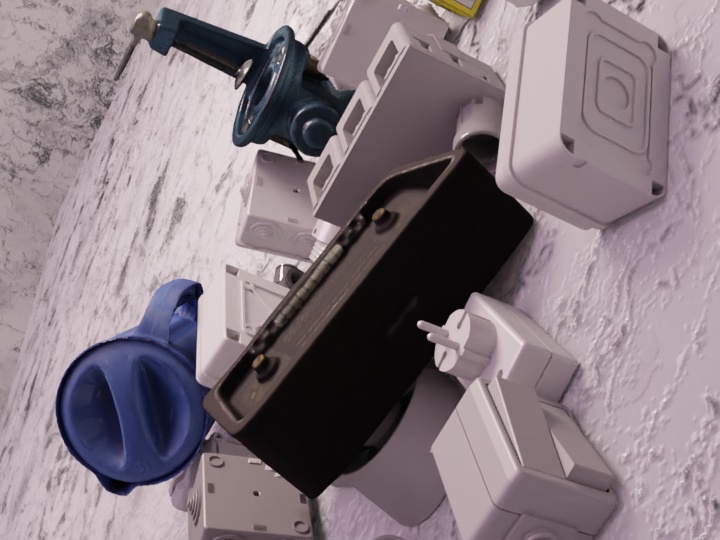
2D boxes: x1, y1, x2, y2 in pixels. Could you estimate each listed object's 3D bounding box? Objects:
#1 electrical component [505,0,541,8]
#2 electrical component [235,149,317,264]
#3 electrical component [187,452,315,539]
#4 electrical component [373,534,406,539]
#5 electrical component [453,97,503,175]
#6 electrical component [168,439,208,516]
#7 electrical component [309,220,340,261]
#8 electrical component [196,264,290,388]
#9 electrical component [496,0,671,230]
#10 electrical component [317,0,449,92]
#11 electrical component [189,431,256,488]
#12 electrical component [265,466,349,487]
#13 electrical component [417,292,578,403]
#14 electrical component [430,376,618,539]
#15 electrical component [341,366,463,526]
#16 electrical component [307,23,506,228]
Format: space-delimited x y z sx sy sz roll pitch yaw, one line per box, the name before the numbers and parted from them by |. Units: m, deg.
electrical component | 0.126 -0.215 0.768 0.062 0.043 0.043 -9 62 65
electrical component | -0.066 -0.061 1.015 0.048 0.100 0.099 117 162 -51
electrical component | -0.085 0.189 0.830 0.099 0.100 0.048 -105 28 -57
electrical component | 0.013 0.193 0.670 0.040 0.040 0.046 -91 24 -44
electrical component | 0.086 -0.095 0.761 0.040 0.040 0.046 -52 22 38
electrical component | -0.147 0.198 1.028 0.057 0.058 0.078 -69 21 8
electrical component | -0.019 -0.032 0.949 0.081 0.043 0.043 -66 21 7
electrical component | -0.082 0.061 0.926 0.056 0.109 0.108 -54 25 27
electrical component | 0.125 -0.088 0.604 0.057 0.078 0.113 -32 42 53
electrical component | 0.020 -0.193 0.929 0.048 0.100 0.099 -101 36 -75
electrical component | -0.111 0.199 0.932 0.061 0.062 0.096 -59 23 23
electrical component | -0.021 0.097 0.806 0.079 0.063 0.121 -28 45 59
electrical component | 0.068 0.046 0.619 0.047 0.076 0.083 -65 21 12
electrical component | 0.084 0.105 0.544 0.061 0.062 0.096 -61 22 23
electrical component | 0.028 0.109 0.710 0.099 0.064 0.099 -47 20 23
electrical component | 0.033 -0.100 0.820 0.150 0.089 0.061 -59 23 24
